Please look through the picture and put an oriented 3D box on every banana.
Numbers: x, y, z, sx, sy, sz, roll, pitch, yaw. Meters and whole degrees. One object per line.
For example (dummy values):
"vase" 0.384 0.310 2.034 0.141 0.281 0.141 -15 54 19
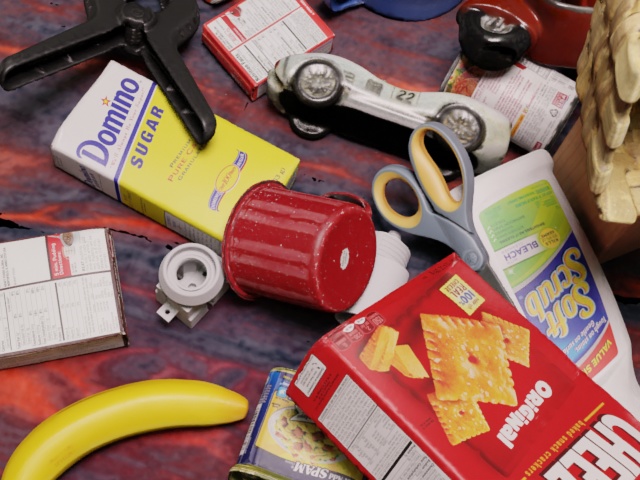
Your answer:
"banana" -0.150 0.142 0.767 0.197 0.069 0.037 -28 1 -14

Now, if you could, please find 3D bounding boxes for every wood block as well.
"wood block" 0.246 -0.065 0.791 0.090 0.090 0.206 -20 -18 -12

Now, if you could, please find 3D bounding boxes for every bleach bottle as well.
"bleach bottle" 0.189 0.061 0.815 0.102 0.251 0.068 -24 -15 -11

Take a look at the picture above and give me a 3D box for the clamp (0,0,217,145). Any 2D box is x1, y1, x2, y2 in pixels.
"clamp" -0.140 -0.161 0.852 0.164 0.209 0.036 21 -44 -3

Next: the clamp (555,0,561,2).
"clamp" 0.212 -0.247 0.951 0.120 0.171 0.039 17 -18 8

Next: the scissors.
"scissors" 0.099 0.012 0.806 0.096 0.202 0.016 -20 -4 38

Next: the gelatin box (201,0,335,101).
"gelatin box" -0.044 -0.170 0.901 0.089 0.073 0.030 -36 -13 -17

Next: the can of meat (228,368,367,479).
"can of meat" -0.004 0.147 0.765 0.102 0.084 0.057 19 -24 2

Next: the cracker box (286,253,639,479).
"cracker box" 0.110 0.122 0.715 0.214 0.072 0.163 43 42 19

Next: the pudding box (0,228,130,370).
"pudding box" -0.205 0.043 0.797 0.113 0.090 0.039 -10 -17 -7

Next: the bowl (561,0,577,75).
"bowl" 0.276 -0.165 0.915 0.162 0.162 0.055 0 -22 -5

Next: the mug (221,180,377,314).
"mug" -0.005 0.001 0.792 0.082 0.093 0.117 13 39 35

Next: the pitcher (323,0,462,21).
"pitcher" 0.082 -0.278 0.842 0.145 0.149 0.243 8 -16 -4

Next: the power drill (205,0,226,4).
"power drill" -0.100 -0.294 0.861 0.057 0.184 0.188 -29 -15 -14

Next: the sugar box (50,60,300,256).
"sugar box" -0.114 -0.062 0.843 0.176 0.093 0.048 28 -22 5

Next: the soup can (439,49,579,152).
"soup can" 0.156 -0.120 0.879 0.102 0.068 0.068 30 4 6
